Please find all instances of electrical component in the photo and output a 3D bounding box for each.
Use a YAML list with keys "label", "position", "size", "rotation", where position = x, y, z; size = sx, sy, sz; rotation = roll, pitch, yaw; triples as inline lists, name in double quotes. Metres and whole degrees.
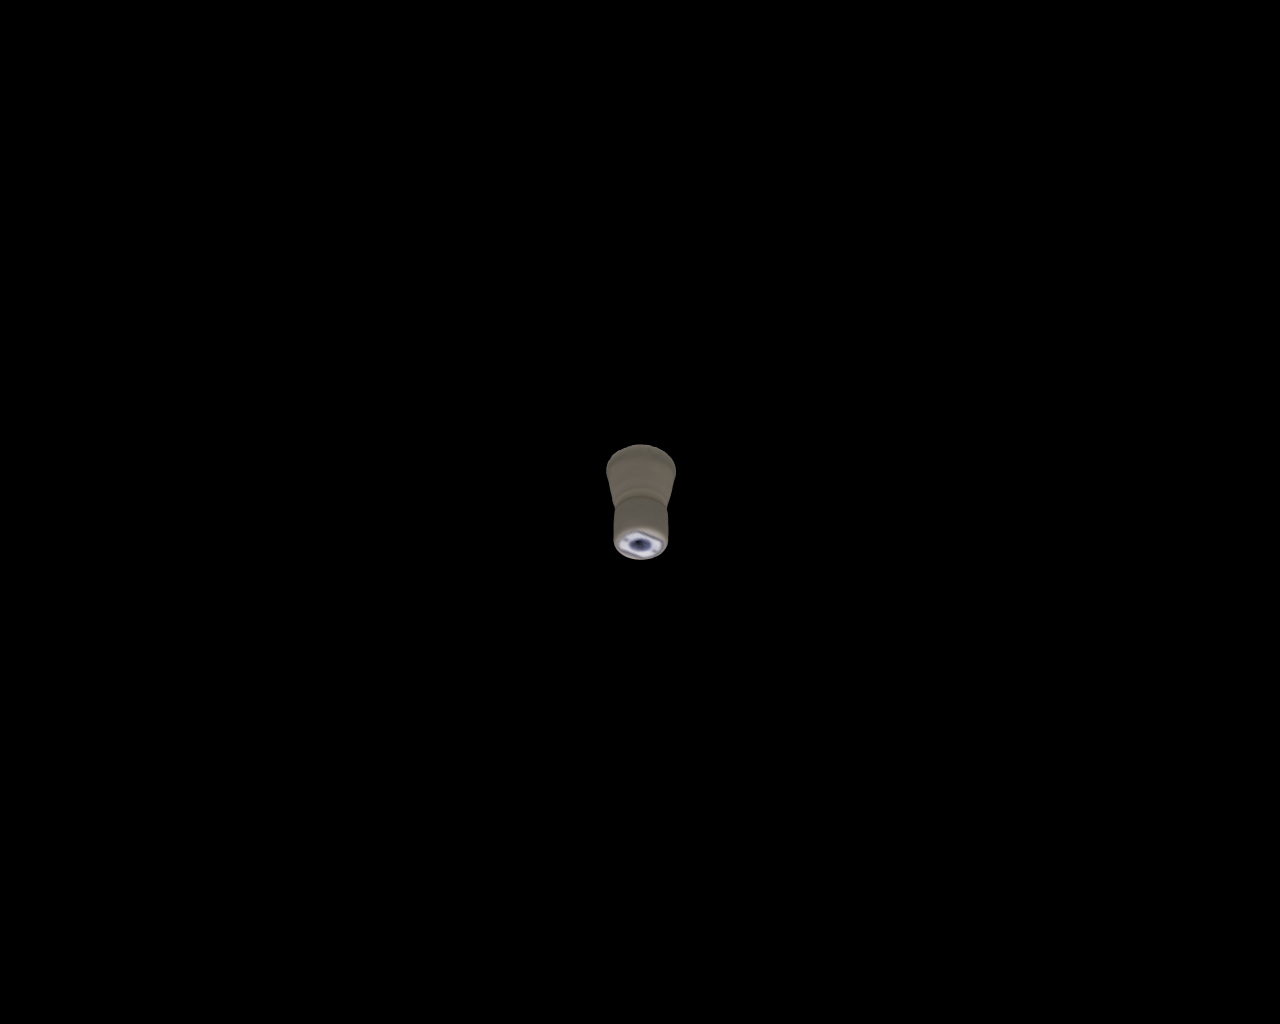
- label: "electrical component"
  position: [0.001, -0.003, 0.650]
  size: [0.044, 0.065, 0.044]
  rotation: [0, -40, 0]
